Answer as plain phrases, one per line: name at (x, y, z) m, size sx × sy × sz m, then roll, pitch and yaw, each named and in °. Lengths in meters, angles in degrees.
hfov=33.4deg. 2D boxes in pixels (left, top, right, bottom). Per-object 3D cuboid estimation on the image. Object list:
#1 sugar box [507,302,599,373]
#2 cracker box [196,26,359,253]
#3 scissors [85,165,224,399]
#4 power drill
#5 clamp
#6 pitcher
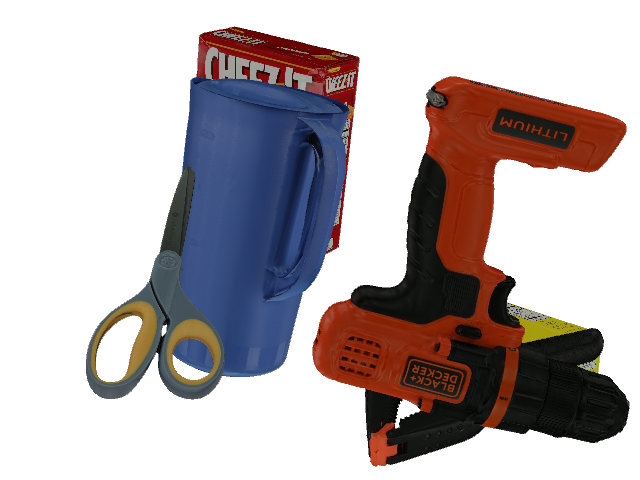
sugar box at (0.214, 0.121, 1.146) m, size 0.048 × 0.093 × 0.177 m, roll -8°, pitch 16°, yaw -41°
cracker box at (-0.055, -0.102, 1.129) m, size 0.164 × 0.214 × 0.072 m, roll 19°, pitch 27°, yaw 28°
scissors at (-0.089, 0.030, 0.723) m, size 0.096 × 0.201 × 0.016 m, roll 20°, pitch -40°, yaw 7°
power drill at (0.104, 0.014, 0.592) m, size 0.184 × 0.188 × 0.057 m, roll 14°, pitch 11°, yaw -5°
clamp at (0.090, 0.092, 0.795) m, size 0.165 × 0.036 × 0.209 m, roll 24°, pitch 40°, yaw 35°
pitcher at (-0.056, -0.009, 0.898) m, size 0.145 × 0.243 × 0.149 m, roll 12°, pitch 15°, yaw 5°
